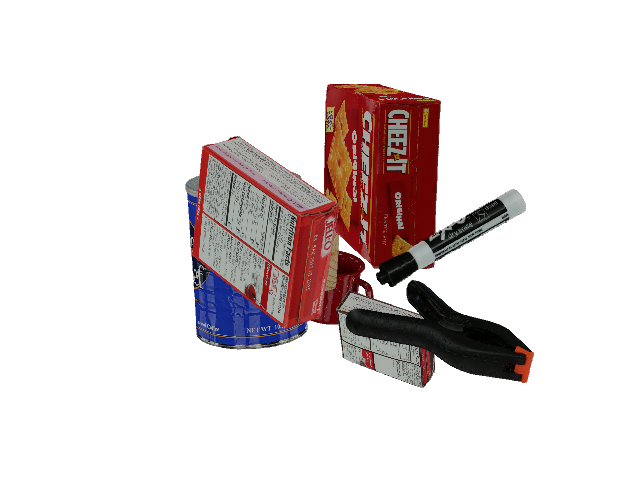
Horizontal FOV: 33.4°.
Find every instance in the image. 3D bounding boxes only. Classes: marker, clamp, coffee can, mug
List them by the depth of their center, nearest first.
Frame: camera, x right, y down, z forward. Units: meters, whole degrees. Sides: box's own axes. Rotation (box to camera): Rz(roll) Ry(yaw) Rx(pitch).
[{"bbox_3d":[0.093,-0.001,0.766,0.121,0.020,0.020,-29,6,-11],"label":"marker"},{"bbox_3d":[-0.065,0.014,0.956,0.103,0.140,0.103,-2,15,0],"label":"coffee can"},{"bbox_3d":[0.122,0.082,0.995,0.172,0.039,0.120,20,31,22],"label":"clamp"},{"bbox_3d":[0.023,0.071,1.512,0.117,0.081,0.093,18,24,27],"label":"mug"}]

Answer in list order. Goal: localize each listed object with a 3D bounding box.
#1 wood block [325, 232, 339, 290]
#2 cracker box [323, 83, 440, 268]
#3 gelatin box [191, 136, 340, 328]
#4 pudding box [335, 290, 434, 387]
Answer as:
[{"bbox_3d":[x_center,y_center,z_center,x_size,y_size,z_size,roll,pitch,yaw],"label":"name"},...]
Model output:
[{"bbox_3d":[-0.065,-0.013,1.304,0.090,0.090,0.206,-10,26,-26],"label":"wood block"},{"bbox_3d":[0.058,-0.074,1.108,0.072,0.164,0.214,-2,13,-11],"label":"cracker box"},{"bbox_3d":[-0.032,-0.005,0.587,0.030,0.073,0.089,-20,41,-39],"label":"gelatin box"},{"bbox_3d":[0.077,0.115,1.249,0.114,0.090,0.039,16,47,25],"label":"pudding box"}]
